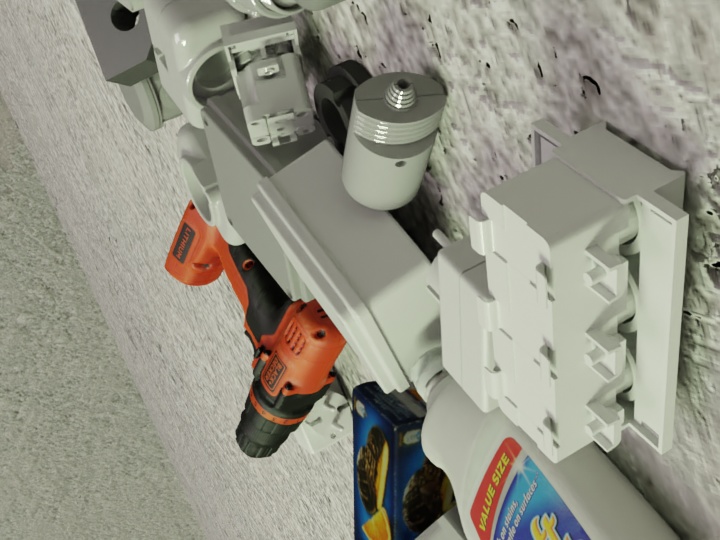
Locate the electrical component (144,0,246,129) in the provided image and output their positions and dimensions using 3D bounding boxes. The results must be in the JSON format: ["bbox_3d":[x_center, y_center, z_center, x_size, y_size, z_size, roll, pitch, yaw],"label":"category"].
[{"bbox_3d":[-0.107,-0.148,0.741,0.059,0.054,0.095,52,159,33],"label":"electrical component"}]

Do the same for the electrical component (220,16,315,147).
[{"bbox_3d":[-0.052,-0.109,0.627,0.081,0.042,0.063,88,167,-78],"label":"electrical component"}]

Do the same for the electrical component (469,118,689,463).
[{"bbox_3d":[0.085,0.014,0.420,0.078,0.063,0.121,45,155,44],"label":"electrical component"}]

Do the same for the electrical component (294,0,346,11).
[{"bbox_3d":[-0.020,-0.166,0.467,0.095,0.059,0.054,64,162,-2],"label":"electrical component"}]

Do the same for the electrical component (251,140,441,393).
[{"bbox_3d":[0.000,0.000,0.611,0.108,0.056,0.108,52,175,31],"label":"electrical component"}]

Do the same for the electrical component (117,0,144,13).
[{"bbox_3d":[-0.162,-0.239,0.763,0.113,0.057,0.078,42,152,49],"label":"electrical component"}]

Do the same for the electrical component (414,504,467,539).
[{"bbox_3d":[0.090,0.223,0.592,0.186,0.060,0.105,49,-177,13],"label":"electrical component"}]

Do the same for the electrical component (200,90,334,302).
[{"bbox_3d":[-0.050,-0.054,0.710,0.108,0.056,0.108,48,157,40],"label":"electrical component"}]

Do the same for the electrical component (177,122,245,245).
[{"bbox_3d":[-0.098,-0.070,0.814,0.095,0.059,0.053,59,162,13],"label":"electrical component"}]

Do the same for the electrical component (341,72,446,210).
[{"bbox_3d":[0.016,-0.068,0.530,0.043,0.043,0.081,57,161,19],"label":"electrical component"}]

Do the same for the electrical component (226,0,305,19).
[{"bbox_3d":[-0.042,-0.155,0.572,0.062,0.048,0.048,33,145,46],"label":"electrical component"}]

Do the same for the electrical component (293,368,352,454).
[{"bbox_3d":[-0.032,0.119,0.914,0.077,0.047,0.065,13,127,67],"label":"electrical component"}]

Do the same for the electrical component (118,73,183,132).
[{"bbox_3d":[-0.174,-0.162,0.912,0.080,0.051,0.080,53,159,30],"label":"electrical component"}]

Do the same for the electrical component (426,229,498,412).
[{"bbox_3d":[0.057,0.010,0.516,0.075,0.047,0.083,49,157,39],"label":"electrical component"}]
